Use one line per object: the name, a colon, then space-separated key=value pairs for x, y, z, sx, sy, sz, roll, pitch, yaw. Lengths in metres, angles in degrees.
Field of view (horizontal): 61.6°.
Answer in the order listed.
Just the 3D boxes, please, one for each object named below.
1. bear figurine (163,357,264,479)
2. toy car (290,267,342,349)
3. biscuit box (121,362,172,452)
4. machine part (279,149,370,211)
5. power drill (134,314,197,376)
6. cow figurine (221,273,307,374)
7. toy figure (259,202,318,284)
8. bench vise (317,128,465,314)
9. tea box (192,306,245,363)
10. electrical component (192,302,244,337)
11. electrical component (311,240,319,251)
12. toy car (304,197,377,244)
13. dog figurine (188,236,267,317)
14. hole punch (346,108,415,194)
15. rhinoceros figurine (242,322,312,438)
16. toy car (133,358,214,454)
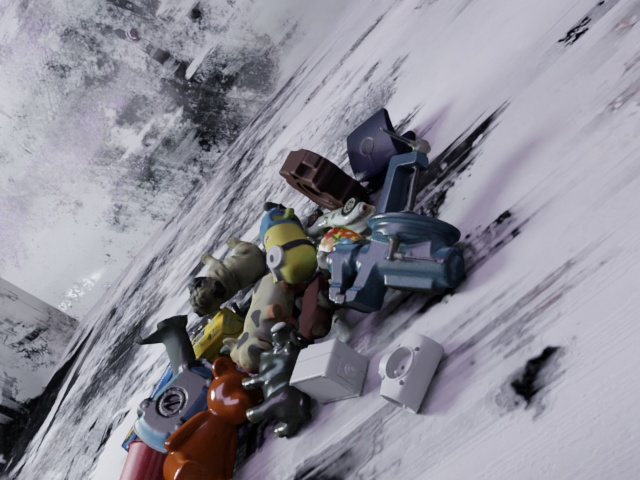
bear figurine: x=-0.140 y=0.279 z=0.792 sx=0.132 sy=0.120 sz=0.196 roll=-9 pitch=42 yaw=56
toy car: x=-0.001 y=0.100 z=0.838 sx=0.089 sy=0.053 sz=0.202 roll=-59 pitch=5 yaw=11
biscuit box: x=-0.336 y=0.358 z=1.138 sx=0.063 sy=0.059 sz=0.202 roll=-15 pitch=43 yaw=57
machine part: x=0.006 y=-0.102 z=1.007 sx=0.056 sy=0.179 sz=0.179 roll=-59 pitch=22 yaw=-6
power drill: x=-0.272 y=0.260 z=1.009 sx=0.232 sy=0.086 sz=0.207 roll=-37 pitch=65 yaw=19
cow figurine: x=-0.101 y=0.147 z=0.954 sx=0.127 sy=0.085 sz=0.195 roll=-29 pitch=33 yaw=34
toy figure: x=-0.059 y=0.000 z=0.950 sx=0.089 sy=0.082 sz=0.180 roll=-20 pitch=39 yaw=1
bench vise: x=0.098 y=-0.020 z=0.726 sx=0.224 sy=0.128 sz=0.240 roll=-4 pitch=69 yaw=53
tea box: x=-0.223 y=0.230 z=1.093 sx=0.169 sy=0.068 sz=0.098 roll=-48 pitch=22 yaw=16
electrical component: x=-0.216 y=0.177 z=1.160 sx=0.102 sy=0.078 sz=0.045 roll=-42 pitch=42 yaw=14
electrical component: x=-0.002 y=-0.003 z=1.063 sx=0.063 sy=0.021 sz=0.094 roll=-36 pitch=28 yaw=38
toy car: x=0.042 y=-0.023 z=0.930 sx=0.202 sy=0.073 sz=0.056 roll=-15 pitch=48 yaw=58
dog figurine: x=-0.184 y=0.082 z=1.139 sx=0.172 sy=0.121 sz=0.191 roll=-32 pitch=18 yaw=5
hole punch: x=0.109 y=-0.167 z=1.004 sx=0.142 sy=0.092 sz=0.116 roll=-31 pitch=34 yaw=37
rhinoceros figurine: x=-0.055 y=0.197 z=0.797 sx=0.112 sy=0.073 sz=0.190 roll=-48 pitch=23 yaw=17
toy car: x=-0.219 y=0.282 z=0.891 sx=0.109 sy=0.102 sz=0.162 roll=19 pitch=54 yaw=29
